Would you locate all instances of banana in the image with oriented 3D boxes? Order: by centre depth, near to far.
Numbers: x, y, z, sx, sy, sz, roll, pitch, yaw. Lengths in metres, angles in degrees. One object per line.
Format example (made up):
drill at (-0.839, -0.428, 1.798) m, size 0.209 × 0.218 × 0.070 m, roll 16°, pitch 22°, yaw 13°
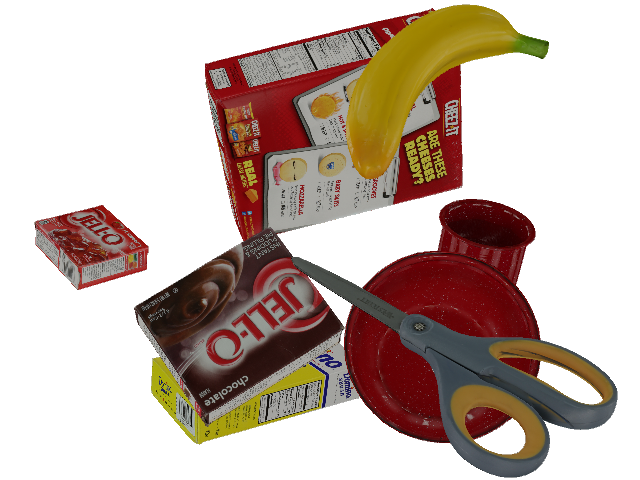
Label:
banana at (0.067, -0.104, 0.662) m, size 0.070 × 0.037 × 0.197 m, roll 32°, pitch 50°, yaw 25°

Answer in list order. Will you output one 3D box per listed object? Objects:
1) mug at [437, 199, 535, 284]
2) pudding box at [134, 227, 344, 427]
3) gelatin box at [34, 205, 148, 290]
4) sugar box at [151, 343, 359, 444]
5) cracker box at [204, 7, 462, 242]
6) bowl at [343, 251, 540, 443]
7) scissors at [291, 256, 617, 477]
mug at (0.150, 0.011, 1.047) m, size 0.093 × 0.081 × 0.117 m, roll -6°, pitch 34°, yaw -22°
pudding box at (-0.054, 0.058, 0.721) m, size 0.113 × 0.090 × 0.039 m, roll -32°, pitch -20°, yaw -15°
gelatin box at (-0.214, 0.004, 0.995) m, size 0.073 × 0.030 × 0.089 m, roll -17°, pitch 40°, yaw -36°
sugar box at (-0.058, 0.127, 0.990) m, size 0.175 × 0.048 × 0.093 m, roll -14°, pitch 32°, yaw -31°
cracker box at (0.015, -0.102, 0.953) m, size 0.213 × 0.164 × 0.072 m, roll -15°, pitch 43°, yaw -7°
bowl at (0.094, 0.091, 0.851) m, size 0.162 × 0.162 × 0.055 m, roll 0°, pitch 7°, yaw 11°
scissors at (0.050, 0.063, 0.555) m, size 0.202 × 0.016 × 0.096 m, roll 17°, pitch 42°, yaw 24°
